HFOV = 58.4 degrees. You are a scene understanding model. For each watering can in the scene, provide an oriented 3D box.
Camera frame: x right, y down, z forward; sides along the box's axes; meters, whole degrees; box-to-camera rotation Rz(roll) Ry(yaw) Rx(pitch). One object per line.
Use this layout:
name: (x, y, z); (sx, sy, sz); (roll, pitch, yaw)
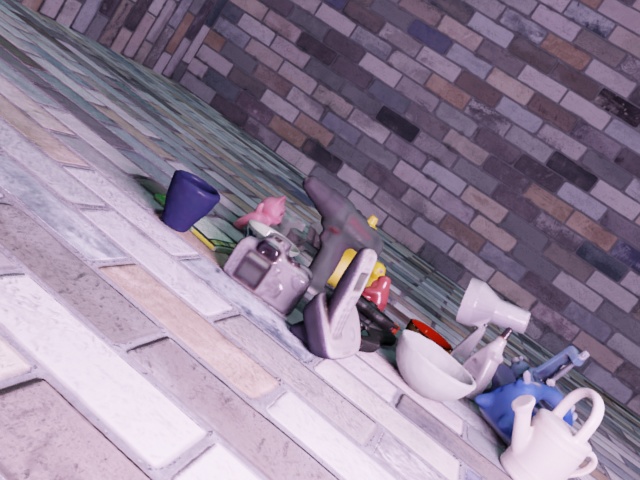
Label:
watering can: (0.395, 0.327, 0.958); (0.173, 0.194, 0.100); (30, 10, -28)

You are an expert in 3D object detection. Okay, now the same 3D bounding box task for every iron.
iron: (0.437, 0.353, 1.136); (0.259, 0.141, 0.118); (30, 10, -28)

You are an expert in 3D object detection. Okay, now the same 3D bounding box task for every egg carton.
egg carton: (0.028, 0.006, 1.668); (0.108, 0.069, 0.150); (28, 12, -36)

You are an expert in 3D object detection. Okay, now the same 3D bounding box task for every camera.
camera: (-0.076, 0.044, 1.016); (0.143, 0.100, 0.137); (35, 9, 3)

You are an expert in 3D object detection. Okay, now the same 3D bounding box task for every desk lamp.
desk lamp: (0.411, 0.229, 1.439); (0.203, 0.213, 0.118); (38, 10, 17)

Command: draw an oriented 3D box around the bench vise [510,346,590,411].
bench vise: (0.525, 0.320, 1.366); (0.122, 0.219, 0.206); (28, 12, -37)

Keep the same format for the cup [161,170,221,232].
cup: (-0.237, -0.066, 1.024); (0.092, 0.095, 0.117); (33, 9, -9)

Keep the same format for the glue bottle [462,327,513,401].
glue bottle: (0.361, 0.260, 1.238); (0.037, 0.173, 0.078); (31, 10, -23)

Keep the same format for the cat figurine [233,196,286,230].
cat figurine: (-0.125, -0.061, 1.320); (0.067, 0.117, 0.128); (37, 10, 15)

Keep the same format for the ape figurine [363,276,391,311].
ape figurine: (0.139, 0.126, 1.383); (0.078, 0.092, 0.076); (28, 12, -36)

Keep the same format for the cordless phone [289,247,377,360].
cordless phone: (0.051, 0.099, 0.925); (0.094, 0.185, 0.148); (38, 10, 22)

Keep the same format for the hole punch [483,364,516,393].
hole punch: (0.411, 0.339, 1.272); (0.109, 0.091, 0.100); (25, 13, -46)

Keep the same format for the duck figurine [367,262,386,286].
duck figurine: (0.137, 0.095, 1.548); (0.104, 0.086, 0.078); (38, 10, 18)

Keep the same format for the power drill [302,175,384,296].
power drill: (0.011, 0.004, 1.188); (0.230, 0.208, 0.075); (30, 10, -25)

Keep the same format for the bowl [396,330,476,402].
bowl: (0.200, 0.244, 1.058); (0.167, 0.074, 0.167); (34, 9, -6)
